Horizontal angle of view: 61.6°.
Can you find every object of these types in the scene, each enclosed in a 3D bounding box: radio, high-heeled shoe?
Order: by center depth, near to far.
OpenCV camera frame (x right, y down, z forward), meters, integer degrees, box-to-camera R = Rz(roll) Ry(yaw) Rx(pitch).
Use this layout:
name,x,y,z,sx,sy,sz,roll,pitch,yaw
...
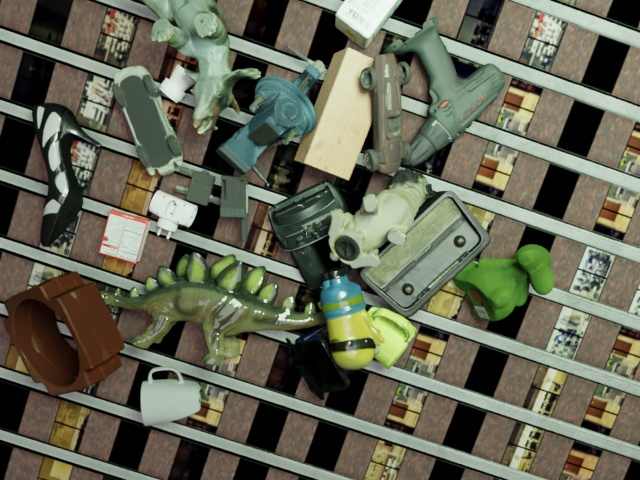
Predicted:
name,x,y,z,sx,sy,sz,roll,pitch,yaw
high-heeled shoe,-0.502,-0.123,0.982,0.145,0.086,0.248,27,91,-1
radio,0.192,0.027,1.002,0.229,0.073,0.131,-43,95,4

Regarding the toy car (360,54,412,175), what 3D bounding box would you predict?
name,x,y,z,sx,sy,sz,roll,pitch,yaw
toy car,0.117,-0.209,0.913,0.089,0.053,0.201,-15,116,-27

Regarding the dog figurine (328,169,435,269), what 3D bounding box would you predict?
name,x,y,z,sx,sy,sz,roll,pitch,yaw
dog figurine,0.109,-0.041,0.970,0.172,0.190,0.121,-23,101,35

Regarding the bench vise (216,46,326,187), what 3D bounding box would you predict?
name,x,y,z,sx,sy,sz,roll,pitch,yaw
bench vise,-0.071,-0.223,0.943,0.129,0.223,0.240,38,65,-8

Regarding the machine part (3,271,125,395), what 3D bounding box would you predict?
name,x,y,z,sx,sy,sz,roll,pitch,yaw
machine part,-0.461,0.169,0.970,0.201,0.087,0.201,-20,98,33

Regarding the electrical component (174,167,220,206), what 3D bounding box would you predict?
name,x,y,z,sx,sy,sz,roll,pitch,yaw
electrical component,-0.224,-0.100,1.012,0.094,0.021,0.063,19,95,-2

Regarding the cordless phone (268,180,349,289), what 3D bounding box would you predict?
name,x,y,z,sx,sy,sz,roll,pitch,yaw
cordless phone,-0.001,-0.003,1.006,0.147,0.089,0.184,-25,107,1

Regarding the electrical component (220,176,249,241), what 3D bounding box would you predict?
name,x,y,z,sx,sy,sz,roll,pitch,yaw
electrical component,-0.156,-0.059,0.993,0.048,0.075,0.119,2,99,-2

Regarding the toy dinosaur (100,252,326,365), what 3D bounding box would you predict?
name,x,y,z,sx,sy,sz,roll,pitch,yaw
toy dinosaur,-0.183,0.127,0.999,0.472,0.105,0.198,11,93,-5

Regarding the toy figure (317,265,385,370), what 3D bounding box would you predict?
name,x,y,z,sx,sy,sz,roll,pitch,yaw
toy figure,0.044,0.138,0.950,0.089,0.082,0.180,-18,90,-19

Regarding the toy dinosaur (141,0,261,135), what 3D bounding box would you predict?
name,x,y,z,sx,sy,sz,roll,pitch,yaw
toy dinosaur,-0.225,-0.388,0.925,0.131,0.192,0.405,-25,80,10

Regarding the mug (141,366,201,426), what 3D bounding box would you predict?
name,x,y,z,sx,sy,sz,roll,pitch,yaw
mug,-0.285,0.295,1.032,0.107,0.081,0.109,-2,91,-12

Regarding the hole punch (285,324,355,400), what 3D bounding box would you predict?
name,x,y,z,sx,sy,sz,roll,pitch,yaw
hole punch,0.015,0.221,1.023,0.116,0.092,0.142,-24,101,43

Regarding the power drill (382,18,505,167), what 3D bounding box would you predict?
name,x,y,z,sx,sy,sz,roll,pitch,yaw
power drill,0.200,-0.274,0.968,0.232,0.086,0.207,-35,91,3

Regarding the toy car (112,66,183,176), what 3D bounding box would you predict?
name,x,y,z,sx,sy,sz,roll,pitch,yaw
toy car,-0.315,-0.216,0.984,0.073,0.056,0.201,-20,97,-4

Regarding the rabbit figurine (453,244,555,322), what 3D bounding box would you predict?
name,x,y,z,sx,sy,sz,roll,pitch,yaw
rabbit figurine,0.353,0.057,0.981,0.170,0.159,0.121,-34,86,-12
